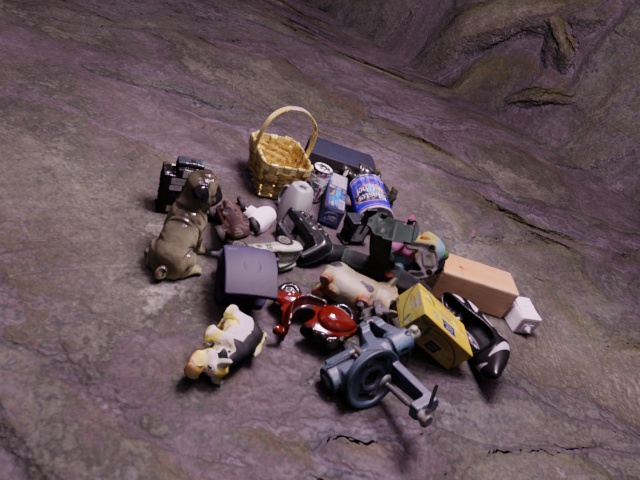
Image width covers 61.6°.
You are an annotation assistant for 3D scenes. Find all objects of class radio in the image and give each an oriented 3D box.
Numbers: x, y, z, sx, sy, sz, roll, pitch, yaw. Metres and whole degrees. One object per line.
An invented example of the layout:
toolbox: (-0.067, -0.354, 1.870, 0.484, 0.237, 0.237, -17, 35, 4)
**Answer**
radio: (0.058, -0.241, 1.674, 0.229, 0.073, 0.131, 17, 32, -14)

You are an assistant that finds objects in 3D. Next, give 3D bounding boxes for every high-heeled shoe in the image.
high-heeled shoe: (0.334, 0.200, 1.187, 0.145, 0.086, 0.249, 45, 14, -5)

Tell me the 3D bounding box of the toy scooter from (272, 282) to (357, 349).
toy scooter: (-0.023, 0.159, 1.044, 0.184, 0.075, 0.135, 25, 32, 8)

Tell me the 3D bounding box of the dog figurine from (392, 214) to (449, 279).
dog figurine: (0.243, 0.008, 1.370, 0.192, 0.108, 0.219, -5, 22, 25)

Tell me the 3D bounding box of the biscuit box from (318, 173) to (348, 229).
biscuit box: (0.037, -0.112, 1.482, 0.059, 0.062, 0.203, 21, 33, -7)

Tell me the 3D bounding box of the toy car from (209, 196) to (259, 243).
toy car: (-0.199, -0.053, 1.199, 0.089, 0.053, 0.202, -17, 29, -11)

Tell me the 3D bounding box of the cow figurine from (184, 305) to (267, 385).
cow figurine: (-0.160, 0.191, 0.920, 0.098, 0.068, 0.167, 33, 34, 2)

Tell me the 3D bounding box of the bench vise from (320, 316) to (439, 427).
bench vise: (0.130, 0.240, 0.965, 0.223, 0.128, 0.241, -11, 28, -32)

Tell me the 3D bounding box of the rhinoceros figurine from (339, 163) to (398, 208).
rhinoceros figurine: (0.143, -0.161, 1.590, 0.190, 0.112, 0.073, 40, 10, 0)

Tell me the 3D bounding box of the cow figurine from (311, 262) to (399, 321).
cow figurine: (0.093, 0.113, 1.183, 0.195, 0.085, 0.127, 27, 39, 6)

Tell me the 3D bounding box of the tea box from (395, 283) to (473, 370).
tea box: (0.238, 0.182, 1.126, 0.169, 0.068, 0.098, 42, 26, -27)

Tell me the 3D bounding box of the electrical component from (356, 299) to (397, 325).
electrical component: (0.118, 0.166, 1.112, 0.078, 0.102, 0.045, -12, 39, -7)

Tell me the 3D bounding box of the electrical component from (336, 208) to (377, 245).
electrical component: (0.100, -0.043, 1.372, 0.075, 0.119, 0.048, -1, 40, -30)

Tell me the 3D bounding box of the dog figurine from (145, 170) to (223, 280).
dog figurine: (-0.266, -0.032, 1.052, 0.121, 0.190, 0.172, 15, 35, -14)

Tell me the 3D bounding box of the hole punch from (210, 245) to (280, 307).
hole punch: (-0.140, 0.067, 1.037, 0.142, 0.092, 0.115, 7, 78, -19)

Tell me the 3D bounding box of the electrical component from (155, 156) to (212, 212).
electrical component: (-0.303, -0.121, 1.209, 0.115, 0.134, 0.058, 8, 36, -27)

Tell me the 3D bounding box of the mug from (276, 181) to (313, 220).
mug: (-0.063, -0.101, 1.360, 0.081, 0.107, 0.110, 0, 42, -36)

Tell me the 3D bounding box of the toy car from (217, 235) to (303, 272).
toy car: (-0.128, 0.037, 1.149, 0.201, 0.073, 0.056, -7, 44, -40)

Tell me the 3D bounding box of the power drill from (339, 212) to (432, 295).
power drill: (0.165, 0.039, 1.219, 0.232, 0.207, 0.086, 16, 54, 5)

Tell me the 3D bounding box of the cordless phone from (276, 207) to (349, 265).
cordless phone: (-0.003, -0.004, 1.306, 0.184, 0.088, 0.147, 8, 34, -43)
